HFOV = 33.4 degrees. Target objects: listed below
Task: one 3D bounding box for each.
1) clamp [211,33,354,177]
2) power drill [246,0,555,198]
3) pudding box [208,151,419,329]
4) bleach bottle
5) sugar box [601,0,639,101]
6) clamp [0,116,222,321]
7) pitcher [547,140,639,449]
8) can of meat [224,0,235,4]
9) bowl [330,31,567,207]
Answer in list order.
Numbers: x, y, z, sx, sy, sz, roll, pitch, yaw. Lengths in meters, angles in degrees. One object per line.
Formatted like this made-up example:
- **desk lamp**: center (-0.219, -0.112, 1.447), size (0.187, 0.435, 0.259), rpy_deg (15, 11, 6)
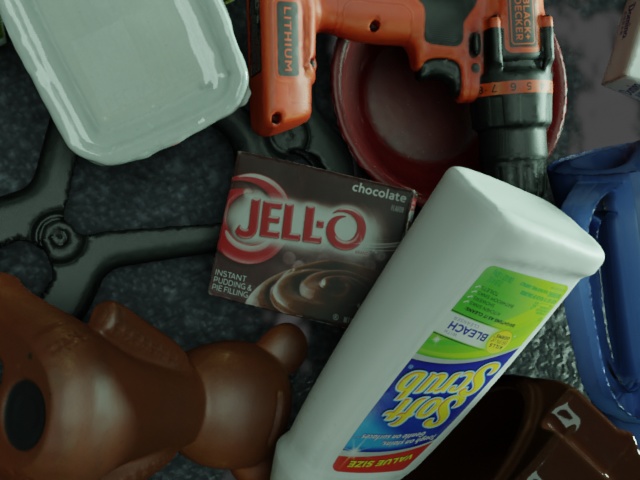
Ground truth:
- **clamp**: center (-0.020, -0.076, 0.695), size (0.120, 0.039, 0.171), rpy_deg (-34, 103, -9)
- **power drill**: center (0.052, -0.103, 0.646), size (0.187, 0.057, 0.184), rpy_deg (-3, 90, -15)
- **pudding box**: center (-0.004, 0.001, 0.649), size (0.113, 0.039, 0.090), rpy_deg (13, 95, 7)
- **bleach bottle**: center (0.049, 0.083, 0.611), size (0.102, 0.068, 0.251), rpy_deg (17, 113, -36)
- **sugar box**: center (0.298, -0.124, 0.764), size (0.176, 0.048, 0.093), rpy_deg (20, 84, -7)
- **clamp**: center (-0.152, 0.002, 0.664), size (0.164, 0.036, 0.210), rpy_deg (41, 77, -8)
- **pitcher**: center (0.221, 0.058, 0.688), size (0.149, 0.145, 0.243), rpy_deg (-10, 100, 1)
- **can of meat**: center (-0.081, -0.189, 0.675), size (0.102, 0.057, 0.084), rpy_deg (-29, 98, -11)
- **bowl**: center (0.079, -0.098, 0.708), size (0.162, 0.055, 0.162), rpy_deg (0, 89, -13)
